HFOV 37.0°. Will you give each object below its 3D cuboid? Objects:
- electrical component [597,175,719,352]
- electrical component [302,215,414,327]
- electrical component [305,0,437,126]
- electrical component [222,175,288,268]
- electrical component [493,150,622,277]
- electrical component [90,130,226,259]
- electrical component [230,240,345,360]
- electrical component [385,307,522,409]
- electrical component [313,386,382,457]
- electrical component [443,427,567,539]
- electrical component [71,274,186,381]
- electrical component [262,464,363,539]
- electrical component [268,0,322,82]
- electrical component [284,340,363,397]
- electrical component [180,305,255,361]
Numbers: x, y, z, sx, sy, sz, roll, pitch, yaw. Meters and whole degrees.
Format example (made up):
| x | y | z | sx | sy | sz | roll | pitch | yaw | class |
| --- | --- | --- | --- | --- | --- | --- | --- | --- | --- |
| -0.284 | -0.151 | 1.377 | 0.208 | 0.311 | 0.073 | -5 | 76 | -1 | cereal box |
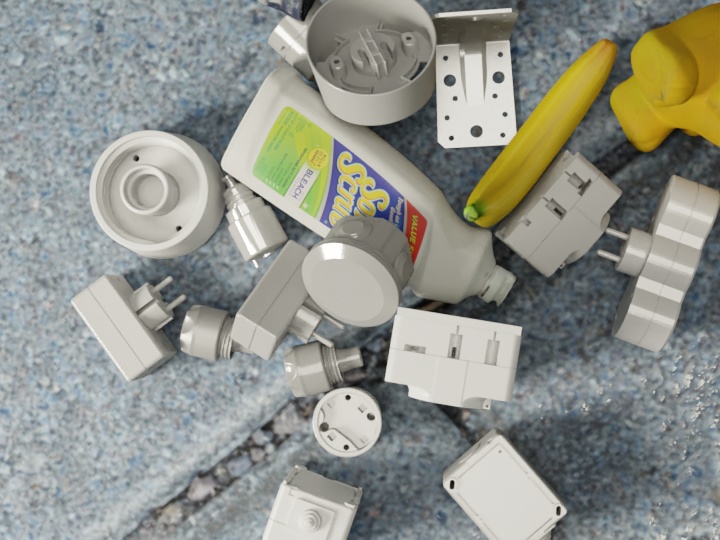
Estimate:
| x | y | z | sx | sy | sz | roll | pitch | yaw | class |
| --- | --- | --- | --- | --- | --- | --- | --- | --- | --- |
| 0.228 | -0.011 | 0.861 | 0.074 | 0.052 | 0.138 | 20 | 90 | 4 | electrical component |
| 0.000 | 0.000 | 0.831 | 0.080 | 0.051 | 0.080 | 16 | 133 | 17 | electrical component |
| 0.011 | -0.161 | 0.824 | 0.099 | 0.064 | 0.099 | -5 | 51 | 6 | electrical component |
| -0.091 | -0.043 | 0.891 | 0.040 | 0.040 | 0.078 | -28 | 87 | 3 | electrical component |
| 0.161 | -0.043 | 0.861 | 0.056 | 0.050 | 0.089 | 40 | 94 | -10 | electrical component |
| -0.170 | -0.064 | 0.887 | 0.108 | 0.060 | 0.108 | 0 | 89 | 5 | electrical component |
| -0.049 | 0.034 | 0.866 | 0.076 | 0.047 | 0.083 | 32 | 61 | 3 | electrical component |
| 0.070 | 0.066 | 0.822 | 0.089 | 0.150 | 0.061 | 9 | 89 | 4 | electrical component |
| -0.009 | 0.122 | 0.878 | 0.055 | 0.047 | 0.055 | 0 | 89 | 5 | electrical component |
| 0.119 | 0.182 | 0.860 | 0.062 | 0.061 | 0.096 | -41 | 86 | 2 | electrical component |
| -0.180 | 0.036 | 0.893 | 0.076 | 0.047 | 0.083 | -37 | 86 | 3 | electrical component |
| -0.038 | 0.200 | 0.854 | 0.062 | 0.096 | 0.061 | 19 | 91 | 4 | electrical component |
| -0.040 | -0.189 | 0.885 | 0.055 | 0.055 | 0.047 | -43 | 90 | 2 | electrical component |
| -0.029 | 0.078 | 0.883 | 0.062 | 0.043 | 0.043 | -15 | 88 | 3 | electrical component |
| -0.115 | 0.055 | 0.890 | 0.062 | 0.043 | 0.043 | 13 | 90 | 3 | electrical component |
